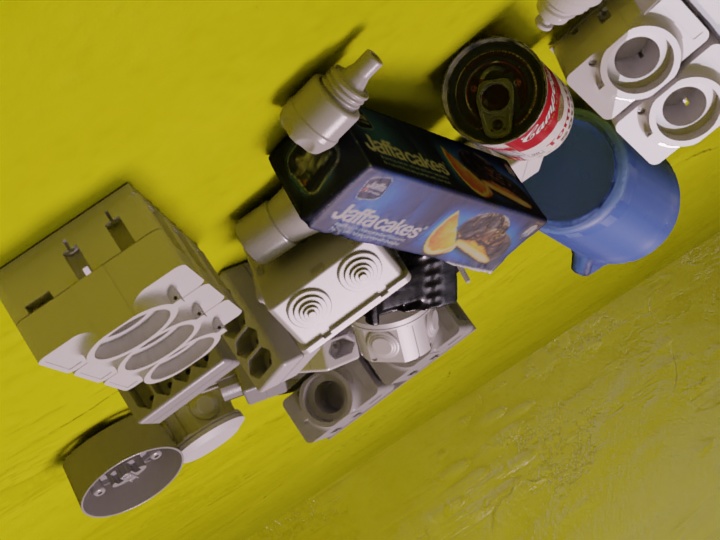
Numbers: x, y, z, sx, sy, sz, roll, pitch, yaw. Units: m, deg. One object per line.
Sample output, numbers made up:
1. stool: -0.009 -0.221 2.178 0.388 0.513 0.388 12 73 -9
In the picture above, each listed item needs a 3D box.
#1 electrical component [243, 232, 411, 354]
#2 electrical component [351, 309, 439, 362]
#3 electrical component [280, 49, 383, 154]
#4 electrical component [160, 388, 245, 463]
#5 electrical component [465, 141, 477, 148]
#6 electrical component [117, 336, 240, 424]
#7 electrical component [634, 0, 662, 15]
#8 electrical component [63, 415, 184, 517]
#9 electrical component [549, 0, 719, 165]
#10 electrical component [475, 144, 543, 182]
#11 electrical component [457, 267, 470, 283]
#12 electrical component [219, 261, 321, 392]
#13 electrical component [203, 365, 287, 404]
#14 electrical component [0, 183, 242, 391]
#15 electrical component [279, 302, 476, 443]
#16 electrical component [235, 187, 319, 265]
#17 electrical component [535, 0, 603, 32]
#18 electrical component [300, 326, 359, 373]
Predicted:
1. electrical component: -0.026 -0.006 0.721 0.100 0.099 0.048 -36 127 6
2. electrical component: 0.028 0.039 0.930 0.080 0.080 0.051 -29 125 -22
3. electrical component: -0.013 -0.092 0.575 0.061 0.035 0.035 -43 165 21
4. electrical component: -0.156 0.147 1.032 0.080 0.051 0.080 -33 167 -9
5. electrical component: 0.075 -0.049 0.846 0.077 0.079 0.044 -34 167 -5
6. electrical component: -0.137 0.078 0.841 0.083 0.047 0.076 -36 167 6
7. electrical component: 0.194 -0.200 0.635 0.099 0.064 0.099 -33 167 -9
8. electrical component: -0.212 0.173 0.959 0.099 0.064 0.099 -33 167 -9
9. electrical component: 0.240 -0.170 0.737 0.186 0.105 0.060 -41 -151 24
10. electrical component: 0.131 -0.107 0.850 0.077 0.047 0.065 -34 167 -6
11. electrical component: 0.070 -0.021 0.932 0.077 0.079 0.044 -23 171 -42
12. electrical component: -0.060 0.034 0.797 0.076 0.083 0.047 -24 163 -40
13. electrical component: -0.111 0.096 0.976 0.077 0.047 0.065 -19 165 -7
14. electrical component: -0.131 0.019 0.618 0.089 0.061 0.150 -34 167 -2
15. electrical component: 0.000 0.069 1.019 0.186 0.105 0.060 -39 166 16
16. electrical component: -0.047 -0.033 0.690 0.065 0.044 0.044 -34 168 16
17. electrical component: 0.126 -0.169 0.630 0.040 0.040 0.078 -27 165 -31
18. electrical component: -0.049 0.055 0.957 0.077 0.065 0.047 -8 -174 38
